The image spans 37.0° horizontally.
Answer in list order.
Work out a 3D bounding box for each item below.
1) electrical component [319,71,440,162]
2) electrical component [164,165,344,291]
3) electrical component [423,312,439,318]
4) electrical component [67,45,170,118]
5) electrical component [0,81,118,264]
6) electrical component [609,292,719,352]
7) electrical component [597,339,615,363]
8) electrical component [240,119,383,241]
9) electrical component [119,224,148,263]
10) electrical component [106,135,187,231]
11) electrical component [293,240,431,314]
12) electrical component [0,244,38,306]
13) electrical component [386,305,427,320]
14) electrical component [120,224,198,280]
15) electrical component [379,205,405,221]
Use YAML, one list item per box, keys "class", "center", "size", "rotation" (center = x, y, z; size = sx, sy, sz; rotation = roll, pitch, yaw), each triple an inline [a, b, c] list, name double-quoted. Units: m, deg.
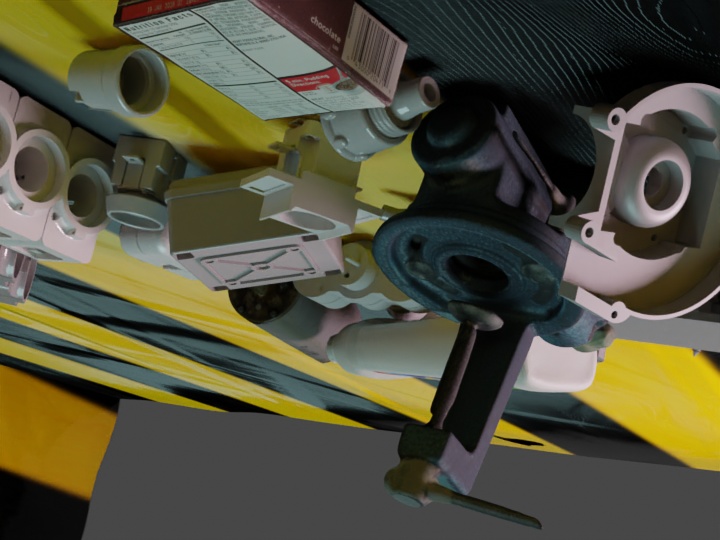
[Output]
- class: "electrical component"
  center: [0.013, -0.085, 0.564]
  size: [0.062, 0.048, 0.048]
  rotation: [-11, 154, 42]
- class: "electrical component"
  center: [-0.073, -0.028, 0.780]
  size: [0.109, 0.056, 0.108]
  rotation: [-8, 163, 7]
- class: "electrical component"
  center: [0.094, 0.057, 1.028]
  size: [0.099, 0.064, 0.099]
  rotation: [11, 167, 3]
- class: "electrical component"
  center: [-0.138, -0.107, 0.610]
  size: [0.046, 0.040, 0.040]
  rotation: [9, 168, 37]
- class: "electrical component"
  center: [-0.242, -0.069, 0.740]
  size: [0.062, 0.089, 0.150]
  rotation: [3, 164, 31]
- class: "electrical component"
  center: [0.204, 0.012, 0.758]
  size: [0.150, 0.061, 0.089]
  rotation: [7, 166, 19]
- class: "electrical component"
  center: [0.193, 0.057, 0.923]
  size: [0.047, 0.075, 0.083]
  rotation: [12, 166, -2]
- class: "electrical component"
  center: [-0.027, -0.057, 0.669]
  size: [0.081, 0.063, 0.042]
  rotation: [19, 166, -28]
- class: "electrical component"
  center: [-0.190, -0.026, 0.979]
  size: [0.040, 0.040, 0.078]
  rotation: [9, 166, 10]
- class: "electrical component"
  center: [-0.155, -0.061, 0.774]
  size: [0.048, 0.055, 0.066]
  rotation: [8, 166, 14]
- class: "electrical component"
  center: [0.000, 0.000, 0.900]
  size: [0.138, 0.052, 0.074]
  rotation: [2, 164, 33]
- class: "electrical component"
  center: [-0.293, -0.039, 0.872]
  size: [0.060, 0.105, 0.186]
  rotation: [14, 166, -10]
- class: "electrical component"
  center: [0.039, 0.020, 0.964]
  size: [0.045, 0.045, 0.055]
  rotation: [8, 166, 15]
- class: "electrical component"
  center: [-0.144, -0.028, 0.905]
  size: [0.059, 0.053, 0.095]
  rotation: [-1, 162, 42]
- class: "electrical component"
  center: [0.044, -0.033, 0.770]
  size: [0.061, 0.035, 0.035]
  rotation: [16, 166, -10]
